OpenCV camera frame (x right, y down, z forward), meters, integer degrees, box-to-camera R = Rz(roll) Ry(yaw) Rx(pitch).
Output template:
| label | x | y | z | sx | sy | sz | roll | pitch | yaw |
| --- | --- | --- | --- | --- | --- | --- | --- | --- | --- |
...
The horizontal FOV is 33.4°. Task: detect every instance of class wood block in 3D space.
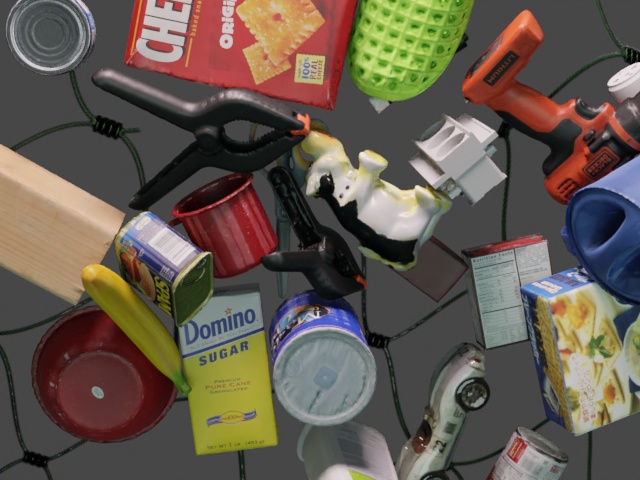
| label | x | y | z | sx | sy | sz | roll | pitch | yaw |
| --- | --- | --- | --- | --- | --- | --- | --- | --- | --- |
| wood block | -0.311 | -0.030 | 1.077 | 0.206 | 0.090 | 0.091 | 30 | 100 | -11 |

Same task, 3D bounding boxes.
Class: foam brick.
| label | x | y | z | sx | sy | sz | roll | pitch | yaw |
| --- | --- | --- | --- | --- | --- | --- | --- | --- | --- |
| foam brick | 0.109 | 0.020 | 1.140 | 0.078 | 0.053 | 0.051 | 36 | 98 | -10 |

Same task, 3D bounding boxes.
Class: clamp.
| label | x | y | z | sx | sy | sz | roll | pitch | yaw |
| --- | --- | --- | --- | --- | --- | --- | --- | --- | --- |
| clamp | -0.114 | -0.098 | 1.069 | 0.210 | 0.036 | 0.164 | 1 | 129 | 2 |
| clamp | -0.007 | 0.001 | 1.106 | 0.039 | 0.171 | 0.120 | -11 | 62 | 29 |

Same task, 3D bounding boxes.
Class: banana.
| label | x | y | z | sx | sy | sz | roll | pitch | yaw |
| --- | --- | --- | --- | --- | --- | --- | --- | --- | --- |
| banana | -0.187 | 0.079 | 1.081 | 0.037 | 0.070 | 0.197 | -43 | 130 | -11 |

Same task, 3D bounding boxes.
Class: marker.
| label | x | y | z | sx | sy | sz | roll | pitch | yaw |
| --- | --- | --- | --- | --- | --- | --- | --- | --- | --- |
| marker | 0.104 | -0.176 | 1.109 | 0.121 | 0.020 | 0.020 | -37 | 103 | 4 |

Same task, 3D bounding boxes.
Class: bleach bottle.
| label | x | y | z | sx | sy | sz | roll | pitch | yaw |
| --- | --- | --- | --- | --- | --- | --- | --- | --- | --- |
| bleach bottle | 0.035 | 0.259 | 1.089 | 0.102 | 0.251 | 0.068 | 21 | 101 | -9 |

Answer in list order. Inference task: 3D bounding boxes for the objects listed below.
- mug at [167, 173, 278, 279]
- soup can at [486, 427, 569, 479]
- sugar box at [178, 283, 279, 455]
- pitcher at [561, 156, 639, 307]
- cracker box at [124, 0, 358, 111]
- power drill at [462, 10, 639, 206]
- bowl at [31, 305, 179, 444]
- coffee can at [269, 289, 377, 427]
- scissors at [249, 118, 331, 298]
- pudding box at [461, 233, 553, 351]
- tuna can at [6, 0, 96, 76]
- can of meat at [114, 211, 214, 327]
| label | x | y | z | sx | sy | sz | roll | pitch | yaw |
| --- | --- | --- | --- | --- | --- | --- | --- | --- | --- |
| mug | -0.105 | -0.010 | 1.102 | 0.117 | 0.093 | 0.081 | -19 | 110 | 17 |
| soup can | 0.225 | 0.271 | 1.200 | 0.068 | 0.068 | 0.102 | 27 | 100 | -10 |
| sugar box | -0.100 | 0.140 | 1.156 | 0.093 | 0.048 | 0.176 | -7 | 105 | -2 |
| pitcher | 0.369 | -0.047 | 1.079 | 0.242 | 0.149 | 0.145 | -31 | 146 | -24 |
| cracker box | -0.073 | -0.231 | 1.055 | 0.213 | 0.072 | 0.164 | 11 | 103 | -6 |
| power drill | 0.254 | -0.145 | 1.084 | 0.187 | 0.057 | 0.185 | 39 | 120 | -8 |
| bowl | -0.233 | 0.154 | 1.145 | 0.162 | 0.055 | 0.162 | -1 | 103 | -4 |
| coffee can | 0.000 | 0.119 | 1.109 | 0.102 | 0.140 | 0.103 | -1 | 103 | -4 |
| scissors | -0.021 | -0.043 | 1.134 | 0.096 | 0.016 | 0.202 | -14 | 104 | -1 |
| pudding box | 0.208 | 0.057 | 1.163 | 0.090 | 0.039 | 0.113 | -12 | 102 | -2 |
| tuna can | -0.269 | -0.207 | 1.066 | 0.086 | 0.034 | 0.086 | -1 | 104 | -4 |
| can of meat | -0.157 | 0.028 | 1.076 | 0.084 | 0.102 | 0.057 | 36 | 63 | 16 |
